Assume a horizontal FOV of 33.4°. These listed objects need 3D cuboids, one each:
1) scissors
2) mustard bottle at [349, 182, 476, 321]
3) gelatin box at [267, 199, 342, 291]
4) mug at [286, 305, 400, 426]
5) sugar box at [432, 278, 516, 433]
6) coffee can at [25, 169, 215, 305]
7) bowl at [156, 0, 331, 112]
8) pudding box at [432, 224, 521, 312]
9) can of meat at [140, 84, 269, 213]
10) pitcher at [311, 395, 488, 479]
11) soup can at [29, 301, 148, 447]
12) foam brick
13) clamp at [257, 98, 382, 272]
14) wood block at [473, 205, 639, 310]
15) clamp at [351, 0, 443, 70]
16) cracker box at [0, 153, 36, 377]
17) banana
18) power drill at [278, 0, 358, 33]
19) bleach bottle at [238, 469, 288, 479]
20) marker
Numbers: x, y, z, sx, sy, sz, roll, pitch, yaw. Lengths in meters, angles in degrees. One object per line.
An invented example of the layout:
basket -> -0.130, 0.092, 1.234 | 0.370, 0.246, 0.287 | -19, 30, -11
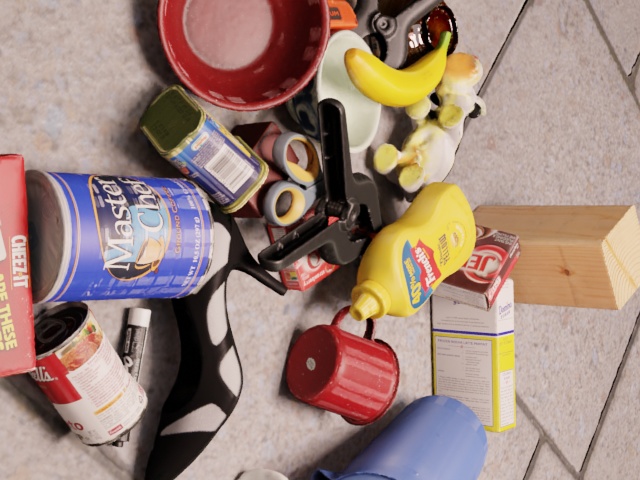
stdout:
scissors -> -0.003, -0.036, 1.046 | 0.201, 0.016, 0.096 | 45, 65, -56
mustard bottle -> 0.090, 0.024, 1.103 | 0.191, 0.058, 0.096 | -41, 129, -39
gelatin box -> -0.007, 0.001, 1.089 | 0.089, 0.030, 0.073 | -31, 113, -42
mug -> 0.024, 0.123, 1.082 | 0.081, 0.093, 0.117 | 25, 80, -39
sugar box -> 0.179, 0.130, 1.246 | 0.048, 0.094, 0.176 | -1, 93, -50
coffee can -> -0.170, -0.002, 0.855 | 0.140, 0.103, 0.103 | 0, 91, -44
bowl -> -0.075, -0.198, 0.968 | 0.161, 0.055, 0.162 | -4, 100, -21
pudding box -> 0.158, 0.024, 1.204 | 0.090, 0.114, 0.039 | -55, 144, -31
can of meat -> -0.103, -0.081, 0.932 | 0.057, 0.102, 0.083 | -46, 126, 2
pitcher -> 0.103, 0.258, 1.094 | 0.242, 0.145, 0.149 | -32, 110, -63
soup can -> -0.192, 0.109, 0.866 | 0.068, 0.069, 0.102 | -49, 125, -34
foam brick -> -0.067, -0.066, 1.007 | 0.051, 0.053, 0.078 | 52, 57, -34
clamp -> 0.018, -0.038, 1.021 | 0.209, 0.036, 0.164 | 18, 92, -65
wood block -> 0.264, 0.018, 1.251 | 0.090, 0.207, 0.091 | -41, 120, -38
clamp -> 0.056, -0.235, 1.124 | 0.120, 0.039, 0.171 | 30, 86, -5
cracker box -> -0.310, 0.025, 0.736 | 0.213, 0.072, 0.164 | -7, 97, -48
banana -> 0.079, -0.169, 1.087 | 0.197, 0.037, 0.069 | -25, 110, -54
power drill -> -0.012, -0.300, 1.058 | 0.184, 0.057, 0.187 | -13, 98, -42
bleach bottle -> -0.013, 0.339, 1.070 | 0.250, 0.068, 0.102 | 55, 53, -36
marker -> -0.166, 0.119, 0.930 | 0.020, 0.020, 0.121 | 16, 80, -46
